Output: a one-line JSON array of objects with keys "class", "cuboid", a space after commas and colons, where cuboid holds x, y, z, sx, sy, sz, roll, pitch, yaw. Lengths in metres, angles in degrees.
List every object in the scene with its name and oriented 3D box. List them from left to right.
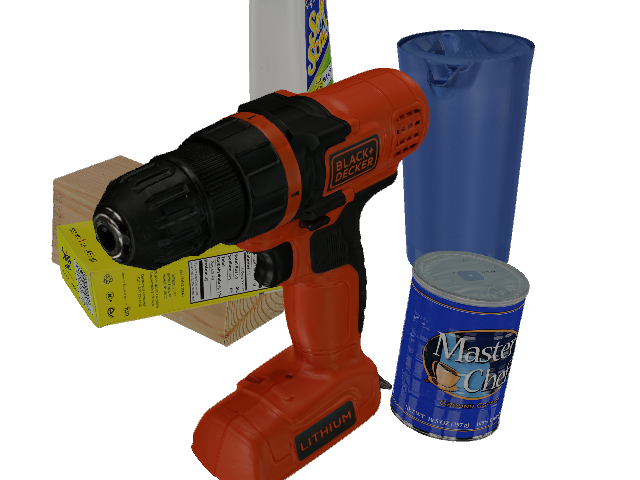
[{"class": "wood block", "cuboid": [-0.136, 0.004, 0.959, 0.206, 0.090, 0.090, 22, 29, 27]}, {"class": "sugar box", "cuboid": [-0.080, 0.007, 0.722, 0.176, 0.048, 0.093, -14, 26, -23]}, {"class": "power drill", "cuboid": [-0.022, 0.024, 0.496, 0.057, 0.188, 0.184, 29, 40, 34]}, {"class": "bleach bottle", "cuboid": [-0.029, -0.195, 0.931, 0.068, 0.251, 0.102, 8, 32, 19]}, {"class": "coffee can", "cuboid": [0.123, 0.093, 0.957, 0.103, 0.140, 0.103, 6, 22, -3]}, {"class": "pitcher", "cuboid": [0.148, -0.091, 1.092, 0.149, 0.243, 0.145, -10, 25, -19]}]
